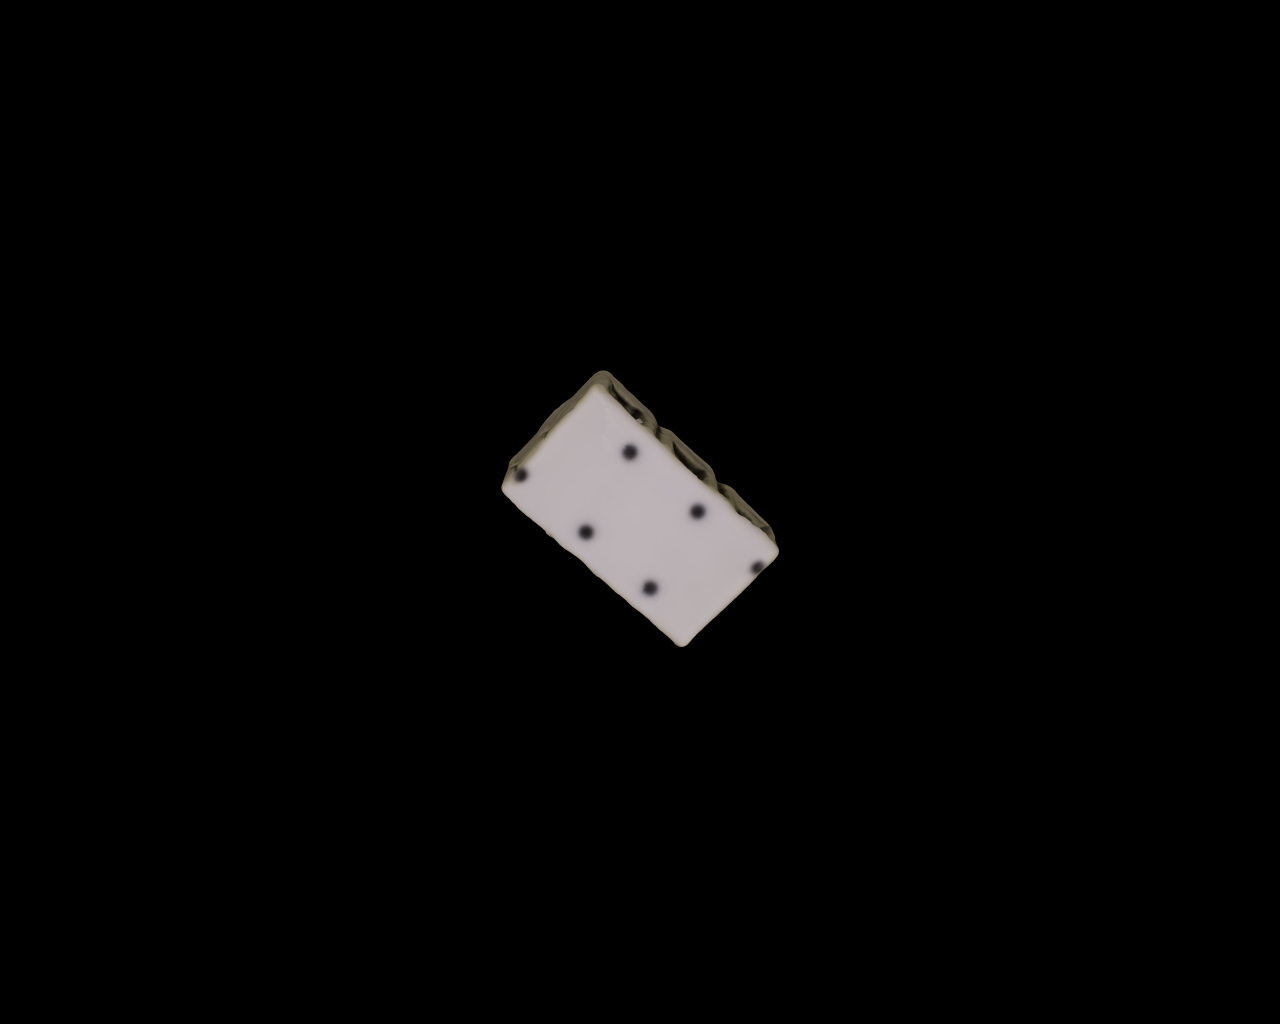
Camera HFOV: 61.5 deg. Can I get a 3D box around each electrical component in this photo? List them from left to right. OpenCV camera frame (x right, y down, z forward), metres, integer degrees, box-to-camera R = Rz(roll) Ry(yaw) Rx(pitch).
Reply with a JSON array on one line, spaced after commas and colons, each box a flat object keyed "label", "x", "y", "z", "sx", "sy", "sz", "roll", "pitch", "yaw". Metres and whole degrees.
[{"label": "electrical component", "x": 0.001, "y": -0.003, "z": 0.650, "sx": 0.150, "sy": 0.089, "sz": 0.062, "roll": 43, "pitch": 12, "yaw": -11}]
